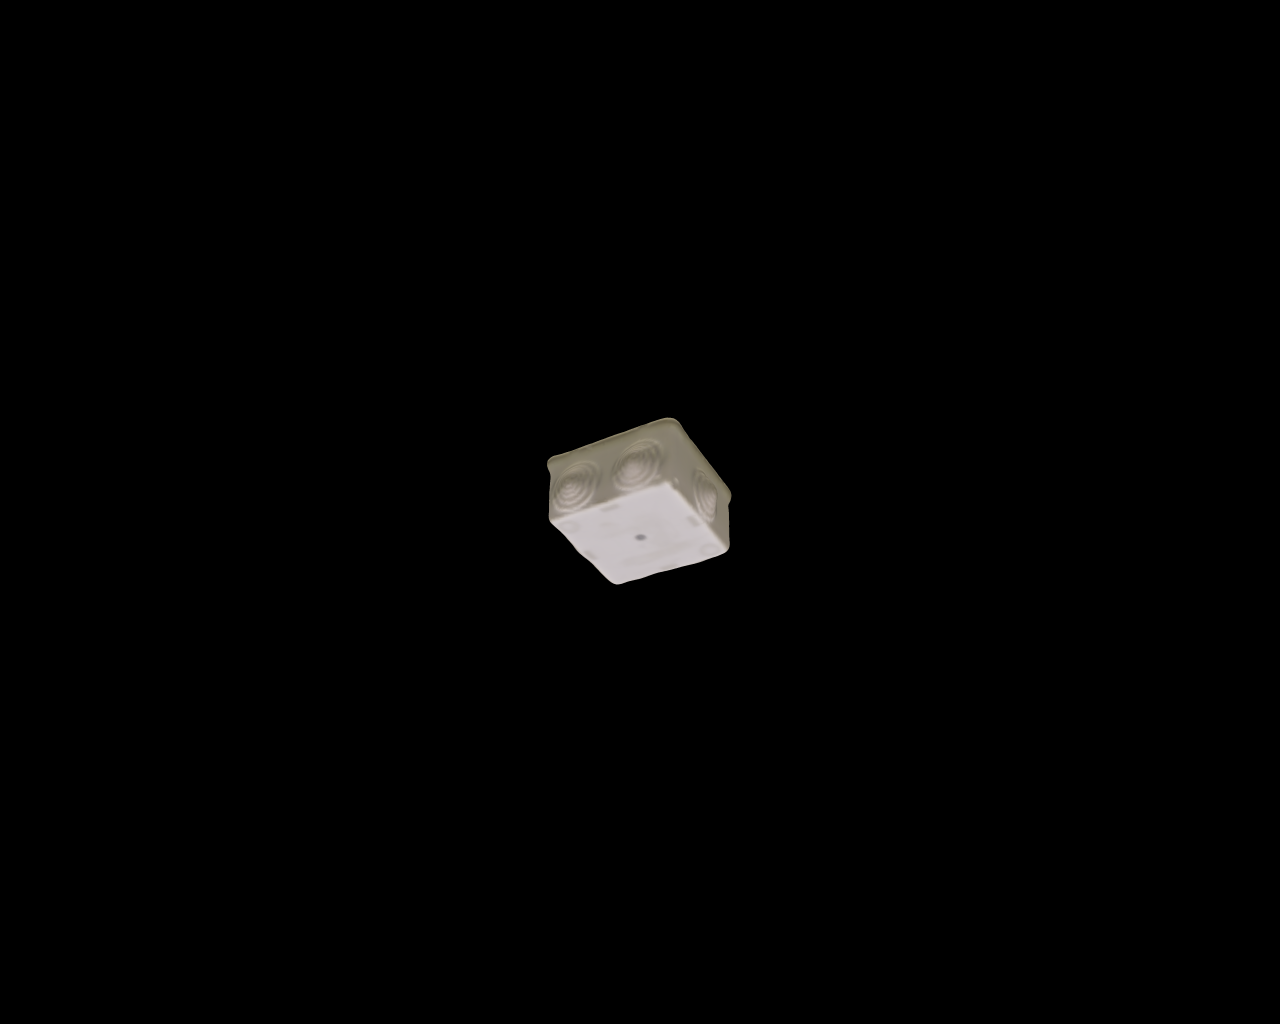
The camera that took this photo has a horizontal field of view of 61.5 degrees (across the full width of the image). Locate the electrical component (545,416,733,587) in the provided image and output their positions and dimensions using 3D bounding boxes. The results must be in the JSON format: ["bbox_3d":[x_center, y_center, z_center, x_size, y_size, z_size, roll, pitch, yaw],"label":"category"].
[{"bbox_3d":[0.001,-0.003,0.650,0.099,0.048,0.099,-17,-40,22],"label":"electrical component"}]
